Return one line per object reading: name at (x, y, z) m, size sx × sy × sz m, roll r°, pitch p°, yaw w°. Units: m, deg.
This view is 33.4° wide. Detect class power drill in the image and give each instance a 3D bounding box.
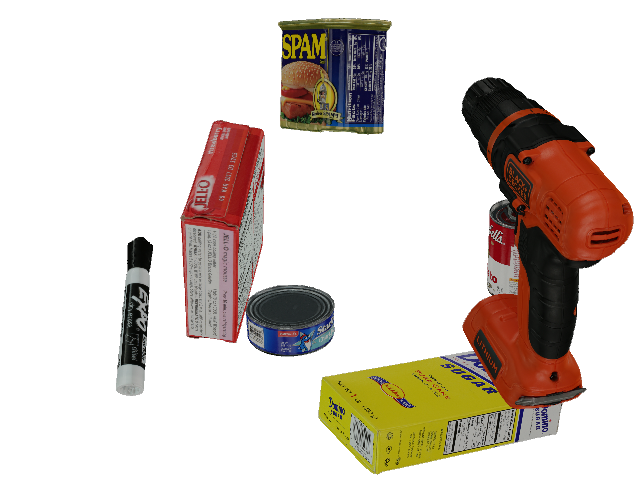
power drill at (0.135, 0.003, 0.712) m, size 0.057 × 0.188 × 0.184 m, roll -9°, pitch 36°, yaw -11°

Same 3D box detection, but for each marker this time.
marker at (-0.130, 0.050, 0.751) m, size 0.020 × 0.121 × 0.020 m, roll -1°, pitch -33°, yaw -1°

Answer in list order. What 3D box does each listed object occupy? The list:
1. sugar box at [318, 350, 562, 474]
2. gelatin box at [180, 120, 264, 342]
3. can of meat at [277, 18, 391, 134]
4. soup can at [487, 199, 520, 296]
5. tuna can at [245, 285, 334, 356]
sugar box at (0.097, 0.133, 0.862) m, size 0.176 × 0.048 × 0.093 m, roll -9°, pitch 25°, yaw -26°
gelatin box at (-0.049, -0.004, 0.544) m, size 0.030 × 0.073 × 0.089 m, roll 8°, pitch -44°, yaw 4°
can of meat at (0.008, -0.126, 0.822) m, size 0.057 × 0.084 × 0.102 m, roll -4°, pitch 10°, yaw -30°
soup can at (0.225, 0.012, 1.214) m, size 0.068 × 0.102 × 0.068 m, roll -2°, pitch 30°, yaw 1°
tuna can at (-0.029, 0.076, 1.023) m, size 0.086 × 0.034 × 0.086 m, roll -1°, pitch 25°, yaw 0°
